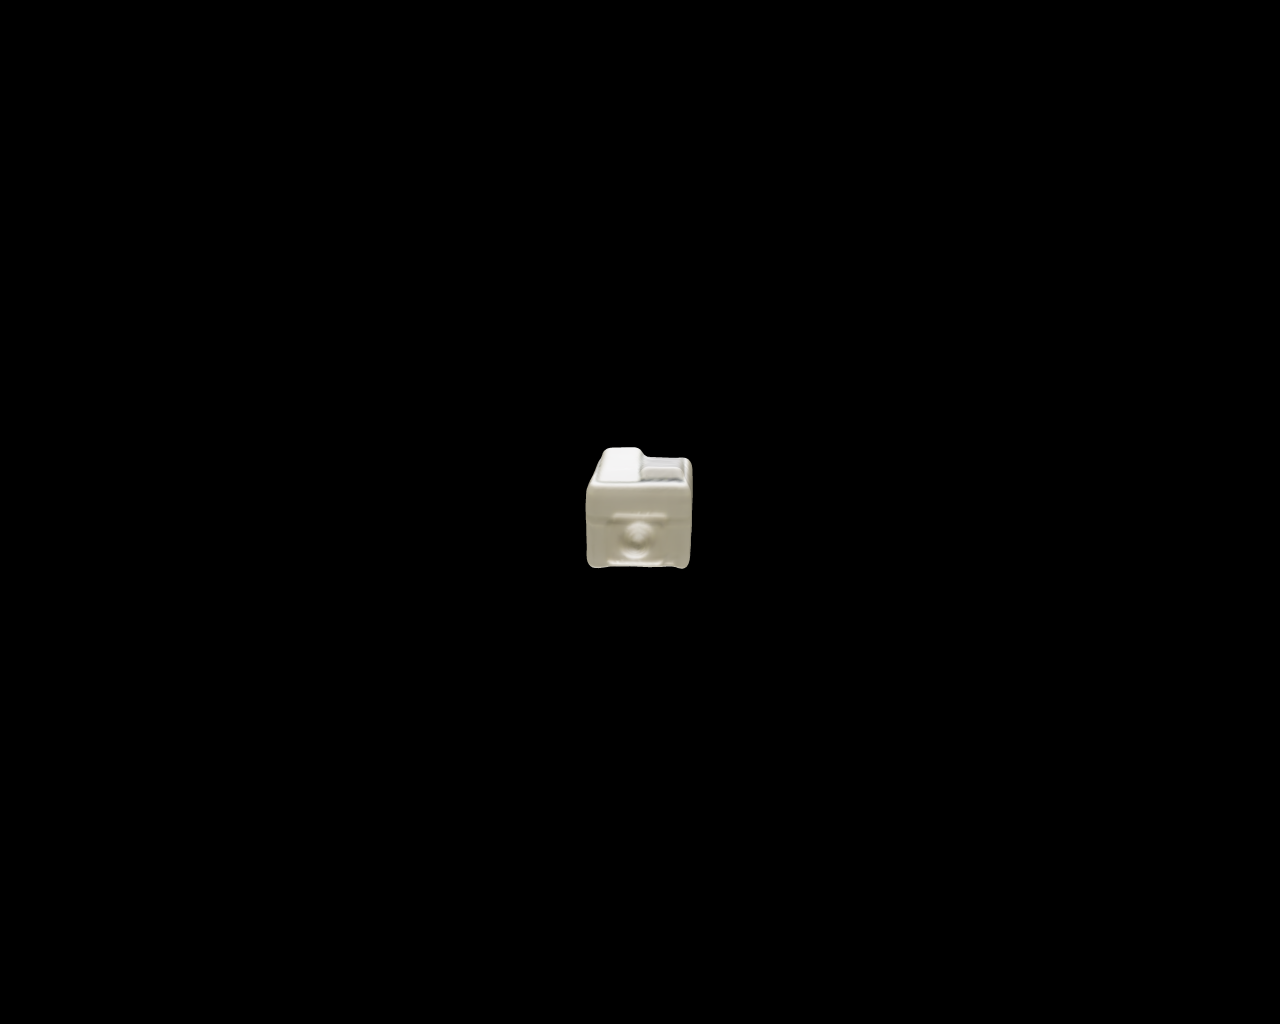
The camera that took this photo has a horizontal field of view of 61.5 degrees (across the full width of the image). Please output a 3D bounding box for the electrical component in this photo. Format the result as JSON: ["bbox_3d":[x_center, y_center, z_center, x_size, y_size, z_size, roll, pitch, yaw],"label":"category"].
[{"bbox_3d":[0.001,-0.003,0.650,0.062,0.061,0.096,1,16,4],"label":"electrical component"}]
